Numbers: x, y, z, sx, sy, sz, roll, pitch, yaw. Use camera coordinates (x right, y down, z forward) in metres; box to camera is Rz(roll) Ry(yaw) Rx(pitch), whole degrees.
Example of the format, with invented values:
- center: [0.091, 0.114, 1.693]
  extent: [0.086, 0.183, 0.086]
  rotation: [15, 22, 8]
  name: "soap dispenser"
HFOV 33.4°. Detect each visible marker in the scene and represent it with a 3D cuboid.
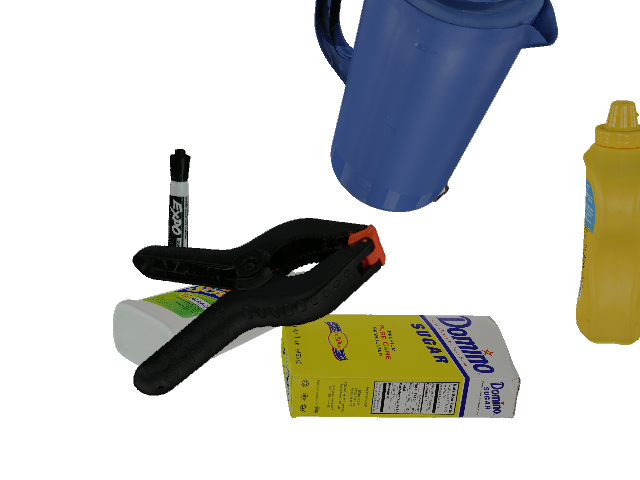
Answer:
- center: [-0.131, -0.024, 0.986]
  extent: [0.020, 0.121, 0.020]
  rotation: [3, 15, -1]
  name: "marker"

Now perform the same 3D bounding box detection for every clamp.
- center: [-0.044, 0.036, 0.665]
  extent: [0.172, 0.120, 0.039]
  rotation: [-14, -41, 14]
  name: "clamp"

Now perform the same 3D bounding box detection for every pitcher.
- center: [0.073, -0.139, 0.862]
  extent: [0.144, 0.149, 0.243]
  rotation: [-6, -34, -17]
  name: "pitcher"

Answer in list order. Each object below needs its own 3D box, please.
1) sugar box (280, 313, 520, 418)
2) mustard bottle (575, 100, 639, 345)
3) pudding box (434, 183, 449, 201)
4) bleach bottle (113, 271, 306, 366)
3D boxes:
- center: [0.059, 0.097, 0.841]
  extent: [0.176, 0.048, 0.093]
  rotation: [-1, 29, -6]
  name: "sugar box"
- center: [0.242, -0.018, 0.872]
  extent: [0.058, 0.192, 0.096]
  rotation: [3, 19, 16]
  name: "mustard bottle"
- center: [0.083, -0.096, 1.160]
  extent: [0.114, 0.090, 0.039]
  rotation: [10, 27, 30]
  name: "pudding box"
- center: [-0.104, 0.076, 1.196]
  extent: [0.103, 0.068, 0.250]
  rotation: [21, 26, 35]
  name: "bleach bottle"
